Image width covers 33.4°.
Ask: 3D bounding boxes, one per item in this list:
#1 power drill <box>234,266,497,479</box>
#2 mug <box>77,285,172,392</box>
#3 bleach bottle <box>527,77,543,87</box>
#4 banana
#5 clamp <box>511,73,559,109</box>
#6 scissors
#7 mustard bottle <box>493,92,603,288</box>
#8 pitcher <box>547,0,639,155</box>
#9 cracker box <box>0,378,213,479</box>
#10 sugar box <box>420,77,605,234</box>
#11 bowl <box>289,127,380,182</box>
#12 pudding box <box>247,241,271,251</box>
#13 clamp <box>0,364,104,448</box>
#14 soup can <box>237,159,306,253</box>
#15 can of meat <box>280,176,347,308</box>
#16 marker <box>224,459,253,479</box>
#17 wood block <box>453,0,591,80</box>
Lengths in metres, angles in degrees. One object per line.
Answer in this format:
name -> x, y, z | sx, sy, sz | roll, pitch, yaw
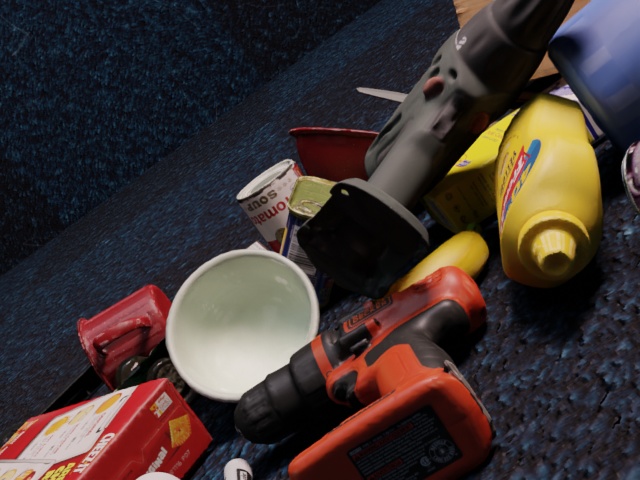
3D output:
power drill -> 0.023, 0.095, 0.630 | 0.184, 0.057, 0.187 | -34, 14, 9
mug -> -0.181, 0.094, 1.037 | 0.081, 0.093, 0.117 | -31, -16, 3
bleach bottle -> 0.244, -0.201, 0.990 | 0.251, 0.068, 0.102 | -21, 23, 29
banana -> 0.052, 0.053, 0.753 | 0.197, 0.037, 0.070 | -37, -5, -9
clamp -> 0.232, -0.180, 1.070 | 0.171, 0.039, 0.120 | -38, 24, 7
scissors -> 0.115, -0.109, 0.980 | 0.202, 0.016, 0.096 | 4, 48, 23
mustard bottle -> 0.143, -0.024, 0.677 | 0.191, 0.058, 0.096 | -73, -1, -66
pitcher -> 0.277, -0.166, 0.716 | 0.243, 0.149, 0.145 | -36, 32, 15
cracker box -> -0.202, 0.198, 0.809 | 0.214, 0.072, 0.164 | -21, 21, 45
sugar box -> 0.164, -0.075, 0.872 | 0.176, 0.048, 0.093 | -37, 13, 0
bowl -> 0.048, -0.069, 1.012 | 0.162, 0.055, 0.162 | 6, 0, 0
pudding box -> -0.089, 0.051, 1.085 | 0.113, 0.039, 0.090 | -36, 12, -6
clamp -> -0.298, 0.213, 1.059 | 0.210, 0.036, 0.164 | -35, 19, 20
soup can -> -0.024, -0.018, 1.019 | 0.068, 0.102, 0.068 | -33, 14, 9
can of meat -> -0.006, 0.001, 0.932 | 0.102, 0.057, 0.084 | -75, -1, -69
marker -> -0.049, 0.167, 0.648 | 0.020, 0.020, 0.121 | -35, 14, 4
wood block -> 0.228, -0.196, 0.888 | 0.206, 0.091, 0.090 | -11, 10, 28
